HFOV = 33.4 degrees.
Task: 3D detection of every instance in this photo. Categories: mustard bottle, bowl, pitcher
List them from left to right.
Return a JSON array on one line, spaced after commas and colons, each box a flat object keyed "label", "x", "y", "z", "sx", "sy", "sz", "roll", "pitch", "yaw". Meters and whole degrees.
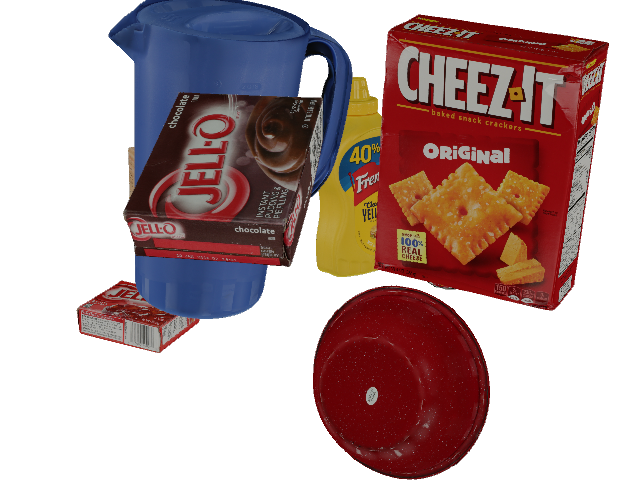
[{"label": "pitcher", "x": -0.077, "y": -0.065, "z": 0.849, "sx": 0.149, "sy": 0.243, "sz": 0.144, "roll": 20, "pitch": 27, "yaw": 24}, {"label": "mustard bottle", "x": 0.038, "y": -0.065, "z": 1.057, "sx": 0.096, "sy": 0.192, "sz": 0.058, "roll": -15, "pitch": 21, "yaw": -35}, {"label": "bowl", "x": 0.052, "y": 0.119, "z": 0.862, "sx": 0.162, "sy": 0.162, "sz": 0.055, "roll": 0, "pitch": 3, "yaw": 30}]

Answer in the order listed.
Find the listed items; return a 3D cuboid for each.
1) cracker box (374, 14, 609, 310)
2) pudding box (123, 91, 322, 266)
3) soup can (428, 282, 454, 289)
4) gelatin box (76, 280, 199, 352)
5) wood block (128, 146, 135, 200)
[{"label": "cracker box", "x": 0.133, "y": -0.063, "z": 0.872, "sx": 0.164, "sy": 0.214, "sz": 0.072, "roll": 14, "pitch": 28, "yaw": 25}, {"label": "pudding box", "x": -0.050, "y": -0.037, "z": 0.604, "sx": 0.090, "sy": 0.039, "sz": 0.113, "roll": 4, "pitch": 42, "yaw": 10}, {"label": "soup can", "x": 0.160, "y": 0.002, "z": 1.326, "sx": 0.068, "sy": 0.102, "sz": 0.068, "roll": -3, "pitch": 35, "yaw": 2}, {"label": "gelatin box", "x": -0.167, "y": 0.068, "z": 0.984, "sx": 0.089, "sy": 0.030, "sz": 0.073, "roll": 11, "pitch": 22, "yaw": 21}, {"label": "wood block", "x": -0.148, "y": -0.047, "z": 1.279, "sx": 0.090, "sy": 0.090, "sz": 0.206, "roll": -12, "pitch": 27, "yaw": -30}]
